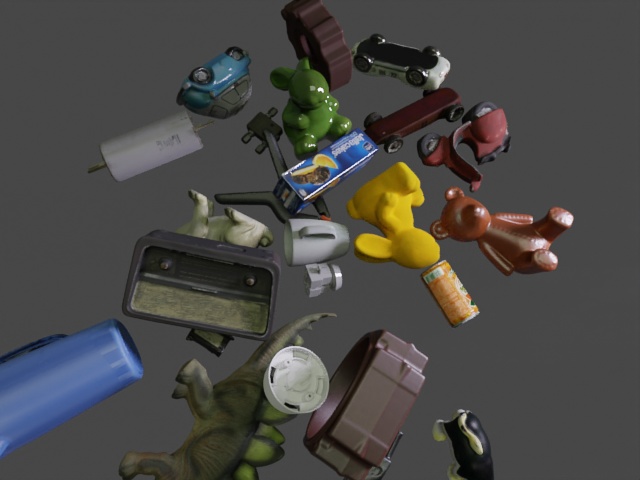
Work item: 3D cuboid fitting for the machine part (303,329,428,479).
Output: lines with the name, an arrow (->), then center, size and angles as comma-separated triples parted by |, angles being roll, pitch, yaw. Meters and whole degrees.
machine part -> 0.060, 0.234, 0.785 | 0.087, 0.201, 0.201 | 33, 75, -1

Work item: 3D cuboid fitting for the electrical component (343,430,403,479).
electrical component -> 0.079, 0.337, 0.821 | 0.048, 0.074, 0.119 | 29, 78, 8

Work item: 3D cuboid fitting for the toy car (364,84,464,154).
toy car -> 0.176, -0.228, 1.017 | 0.202, 0.053, 0.089 | -30, 60, -9

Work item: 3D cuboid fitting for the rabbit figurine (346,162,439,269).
rabbit figurine -> 0.129, -0.022, 0.916 | 0.162, 0.121, 0.173 | -31, 76, -5

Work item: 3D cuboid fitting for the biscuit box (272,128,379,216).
biscuit box -> 0.013, -0.124, 0.945 | 0.203, 0.063, 0.059 | -38, 83, -31

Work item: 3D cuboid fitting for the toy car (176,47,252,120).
toy car -> -0.185, -0.282, 1.014 | 0.162, 0.109, 0.103 | -41, 100, -24

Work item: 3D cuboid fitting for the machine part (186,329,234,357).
machine part -> -0.162, 0.122, 0.909 | 0.084, 0.039, 0.139 | 24, 75, 16

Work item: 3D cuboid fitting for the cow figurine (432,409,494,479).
cow figurine -> 0.236, 0.344, 0.810 | 0.068, 0.098, 0.167 | -15, 73, -12

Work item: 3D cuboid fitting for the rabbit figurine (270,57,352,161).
rabbit figurine -> -0.016, -0.252, 0.961 | 0.121, 0.170, 0.159 | -22, 74, -8

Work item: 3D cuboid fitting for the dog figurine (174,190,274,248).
dog figurine -> -0.191, 0.033, 0.915 | 0.172, 0.121, 0.190 | 23, 87, 12

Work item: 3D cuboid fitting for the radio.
radio -> -0.176, 0.067, 0.836 | 0.230, 0.073, 0.131 | 11, 99, -8

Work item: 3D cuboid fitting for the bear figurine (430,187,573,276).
bear figurine -> 0.300, -0.023, 0.916 | 0.196, 0.132, 0.120 | 30, 72, 2

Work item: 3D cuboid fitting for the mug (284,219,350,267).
mug -> -0.002, -0.003, 0.919 | 0.107, 0.109, 0.081 | -3, 66, -17

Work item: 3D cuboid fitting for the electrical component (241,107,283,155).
electrical component -> -0.103, -0.209, 1.024 | 0.063, 0.021, 0.094 | 37, 75, 10

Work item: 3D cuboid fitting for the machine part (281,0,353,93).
machine part -> -0.005, -0.362, 1.001 | 0.056, 0.179, 0.179 | -33, 75, -7

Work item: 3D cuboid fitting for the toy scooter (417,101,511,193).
toy scooter -> 0.281, -0.164, 0.988 | 0.184, 0.075, 0.135 | -30, 75, -7

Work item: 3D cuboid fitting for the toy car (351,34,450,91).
toy car -> 0.150, -0.343, 1.039 | 0.202, 0.056, 0.073 | 23, 66, 24

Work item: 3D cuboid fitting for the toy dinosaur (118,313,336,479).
toy dinosaur -> -0.144, 0.276, 0.829 | 0.199, 0.105, 0.471 | 32, 69, 1

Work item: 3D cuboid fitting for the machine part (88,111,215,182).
machine part -> -0.306, -0.171, 0.980 | 0.243, 0.079, 0.079 | -23, 74, -8
